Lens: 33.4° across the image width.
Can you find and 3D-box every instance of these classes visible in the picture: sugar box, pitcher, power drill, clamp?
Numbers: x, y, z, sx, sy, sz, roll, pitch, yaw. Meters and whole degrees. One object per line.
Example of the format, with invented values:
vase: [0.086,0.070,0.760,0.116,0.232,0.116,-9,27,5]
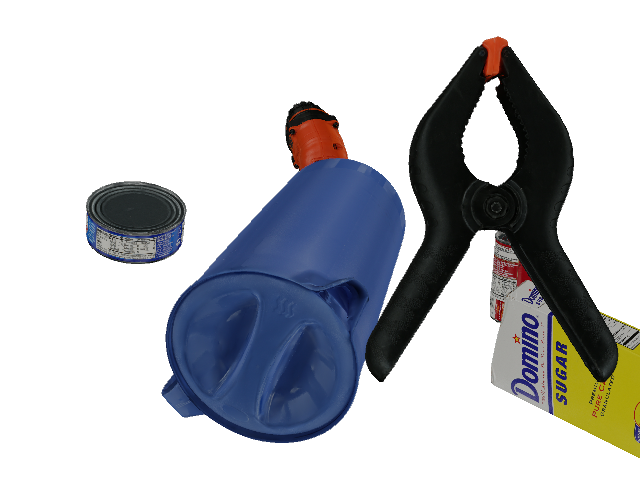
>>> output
sugar box: [0.226,0.109,0.865,0.176,0.093,0.048,23,33,30]
pitcher: [-0.019,0.034,0.800,0.149,0.145,0.242,10,27,12]
power drill: [0.000,-0.038,1.065,0.057,0.187,0.184,-10,21,-2]
clamp: [0.073,-0.009,0.516,0.120,0.171,0.039,-8,-4,-6]

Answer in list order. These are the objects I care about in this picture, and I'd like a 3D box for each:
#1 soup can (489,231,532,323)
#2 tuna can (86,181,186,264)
soup can: [0.234,0.043,1.246,0.068,0.102,0.068,1,17,-1]
tuna can: [-0.161,-0.016,0.929,0.086,0.034,0.086,7,32,-4]
